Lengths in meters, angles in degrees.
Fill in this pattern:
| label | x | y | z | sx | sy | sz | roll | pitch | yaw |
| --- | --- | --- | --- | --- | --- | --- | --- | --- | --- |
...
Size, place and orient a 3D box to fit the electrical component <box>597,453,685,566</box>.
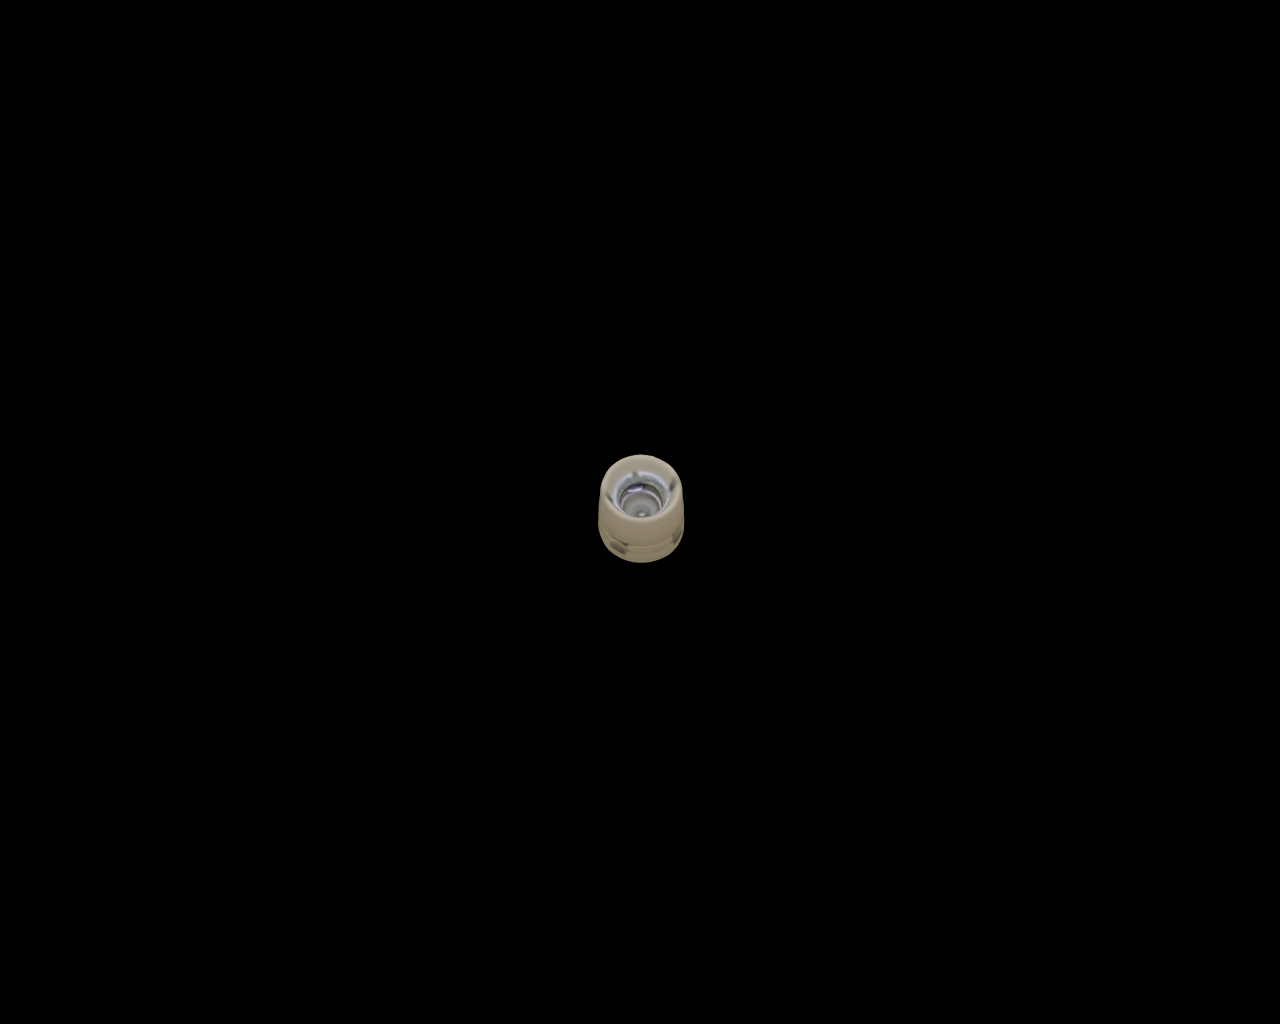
| label | x | y | z | sx | sy | sz | roll | pitch | yaw |
| --- | --- | --- | --- | --- | --- | --- | --- | --- | --- |
| electrical component | 0.001 | -0.003 | 0.650 | 0.055 | 0.055 | 0.047 | 0 | -32 | 0 |
